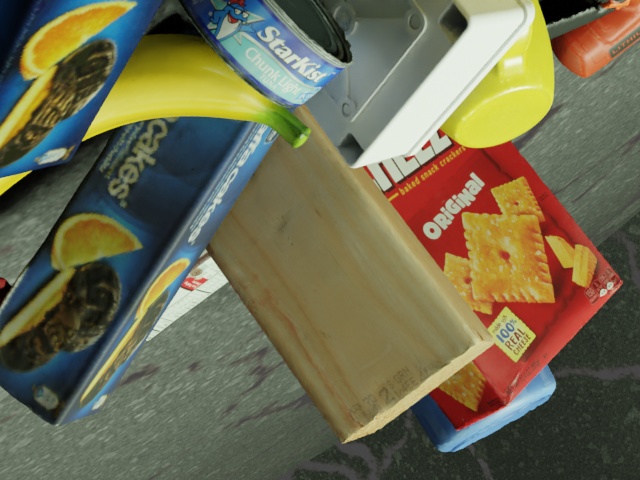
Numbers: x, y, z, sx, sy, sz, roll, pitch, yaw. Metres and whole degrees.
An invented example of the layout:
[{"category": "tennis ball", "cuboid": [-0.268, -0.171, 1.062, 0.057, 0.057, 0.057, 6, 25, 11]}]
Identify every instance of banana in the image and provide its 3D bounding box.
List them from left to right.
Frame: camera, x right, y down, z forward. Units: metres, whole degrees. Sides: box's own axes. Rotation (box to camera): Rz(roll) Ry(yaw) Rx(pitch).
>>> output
[{"category": "banana", "cuboid": [-0.107, -0.049, 0.473, 0.197, 0.069, 0.037, -18, 165, -6]}]

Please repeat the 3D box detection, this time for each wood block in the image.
[{"category": "wood block", "cuboid": [-0.003, 0.000, 0.595, 0.090, 0.206, 0.090, -38, 166, 9]}]

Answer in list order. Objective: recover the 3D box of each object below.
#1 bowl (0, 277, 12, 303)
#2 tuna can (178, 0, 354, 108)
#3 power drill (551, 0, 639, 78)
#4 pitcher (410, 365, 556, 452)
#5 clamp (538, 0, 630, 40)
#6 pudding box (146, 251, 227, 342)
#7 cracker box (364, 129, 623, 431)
[{"category": "bowl", "cuboid": [-0.232, 0.046, 0.516, 0.162, 0.055, 0.162, -33, 166, -10]}, {"category": "tuna can", "cuboid": [-0.025, -0.100, 0.467, 0.034, 0.086, 0.086, -39, 166, 19]}, {"category": "power drill", "cuboid": [0.207, -0.184, 0.800, 0.184, 0.057, 0.187, -38, 166, 7]}, {"category": "pitcher", "cuboid": [0.080, 0.041, 0.852, 0.149, 0.243, 0.145, -19, 161, -32]}, {"category": "clamp", "cuboid": [0.108, -0.152, 0.644, 0.209, 0.036, 0.165, -14, 156, -23]}, {"category": "pudding box", "cuboid": [-0.109, 0.028, 0.786, 0.113, 0.039, 0.090, -35, 167, 4]}, {"category": "cracker box", "cuboid": [0.093, -0.002, 0.752, 0.163, 0.214, 0.072, -35, 176, -37]}]
